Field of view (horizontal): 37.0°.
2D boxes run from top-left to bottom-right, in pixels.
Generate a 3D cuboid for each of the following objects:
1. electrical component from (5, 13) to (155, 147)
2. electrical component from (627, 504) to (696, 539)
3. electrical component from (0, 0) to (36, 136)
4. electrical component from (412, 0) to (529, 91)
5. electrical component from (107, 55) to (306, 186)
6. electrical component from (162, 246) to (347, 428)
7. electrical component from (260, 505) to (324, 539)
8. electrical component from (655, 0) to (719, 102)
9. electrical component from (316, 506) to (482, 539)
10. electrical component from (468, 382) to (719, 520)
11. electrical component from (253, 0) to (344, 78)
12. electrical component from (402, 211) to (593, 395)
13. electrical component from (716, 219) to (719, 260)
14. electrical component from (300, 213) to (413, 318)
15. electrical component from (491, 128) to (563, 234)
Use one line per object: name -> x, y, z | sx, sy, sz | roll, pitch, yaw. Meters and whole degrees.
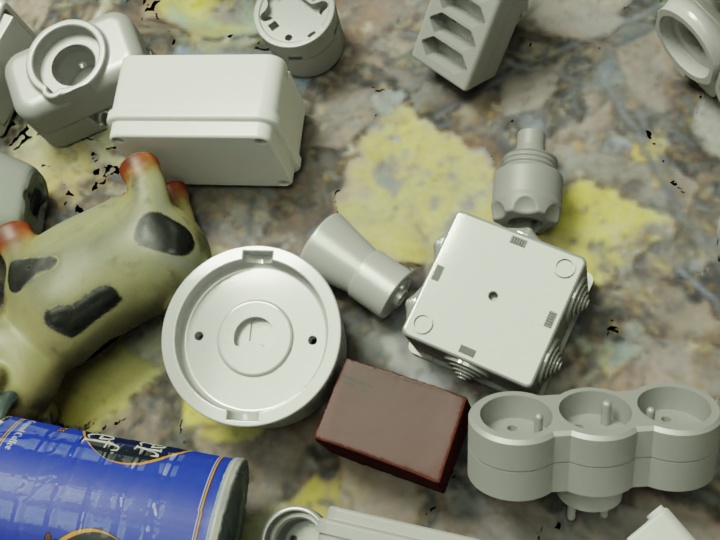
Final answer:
electrical component -> -0.190, -0.133, 0.741 | 0.095, 0.059, 0.053 | -23, 69, 3
electrical component -> 0.151, 0.167, 0.554 | 0.062, 0.096, 0.061 | -38, 69, -4
electrical component -> -0.273, -0.139, 0.758 | 0.061, 0.061, 0.096 | 14, 75, 15
electrical component -> 0.084, -0.171, 0.698 | 0.047, 0.083, 0.076 | 38, 44, 20
electrical component -> -0.098, -0.096, 0.701 | 0.113, 0.078, 0.057 | 2, 70, 12
electrical component -> -0.059, 0.045, 0.654 | 0.108, 0.060, 0.108 | -2, 74, 9
electrical component -> -0.033, 0.158, 0.620 | 0.040, 0.046, 0.040 | -3, 71, 10
electrical component -> 0.227, -0.147, 0.596 | 0.060, 0.186, 0.105 | -36, 69, -2
electrical component -> 0.036, 0.167, 0.571 | 0.109, 0.108, 0.056 | 10, 77, 14
electrical component -> 0.129, 0.109, 0.599 | 0.138, 0.052, 0.073 | -3, 116, -2
electrical component -> -0.039, -0.163, 0.728 | 0.055, 0.047, 0.055 | -3, 71, 10
electrical component -> 0.082, 0.021, 0.643 | 0.100, 0.048, 0.099 | 23, 80, 18
electrical component -> 0.228, -0.019, 0.628 | 0.040, 0.046, 0.040 | -3, 71, 10
electrical component -> 0.000, 0.000, 0.670 | 0.065, 0.044, 0.044 | 34, 81, 15
electrical component -> 0.105, -0.057, 0.667 | 0.043, 0.043, 0.062 | 3, 71, 12
